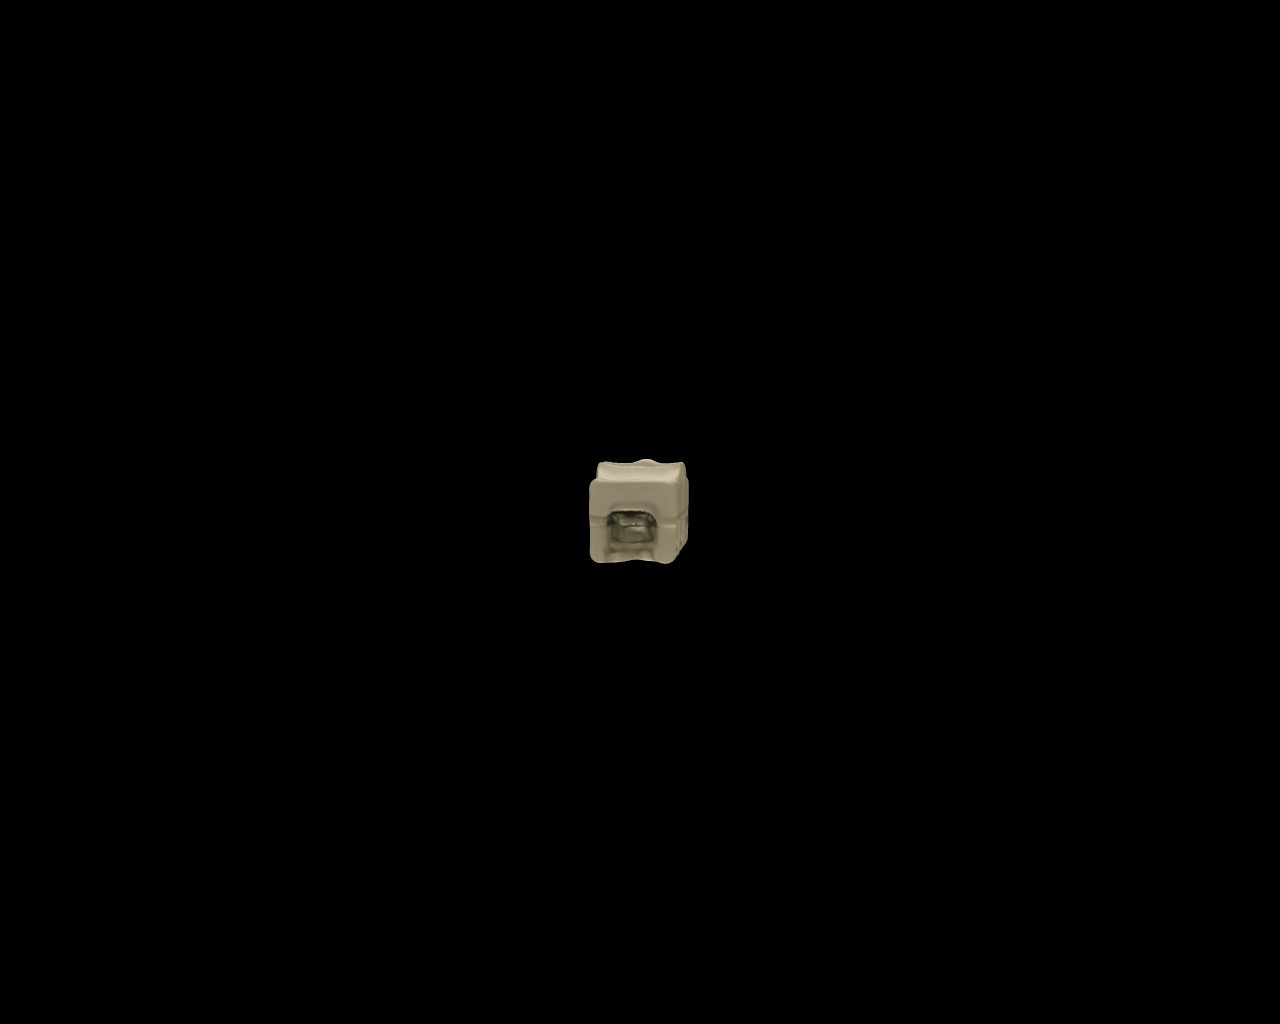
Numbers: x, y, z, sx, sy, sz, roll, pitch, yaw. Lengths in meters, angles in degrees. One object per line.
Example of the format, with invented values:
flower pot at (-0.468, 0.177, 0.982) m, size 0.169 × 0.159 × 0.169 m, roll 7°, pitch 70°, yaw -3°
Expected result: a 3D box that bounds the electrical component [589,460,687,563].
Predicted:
electrical component at (0.001, -0.003, 0.650) m, size 0.050 × 0.055 × 0.089 m, roll 1°, pitch 5°, yaw 7°
